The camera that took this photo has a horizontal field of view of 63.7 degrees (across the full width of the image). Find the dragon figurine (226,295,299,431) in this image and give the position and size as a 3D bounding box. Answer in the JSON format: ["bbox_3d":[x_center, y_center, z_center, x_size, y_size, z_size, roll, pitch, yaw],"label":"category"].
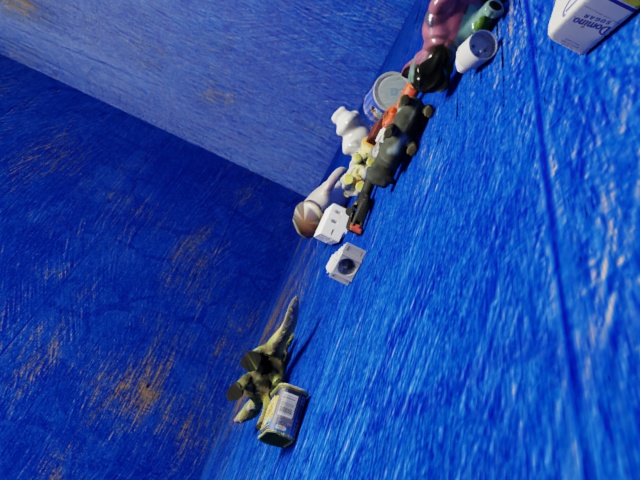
[{"bbox_3d":[-0.115,0.292,1.251,0.407,0.122,0.244,-63,-2,9],"label":"dragon figurine"}]

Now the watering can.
[{"bbox_3d":[0.005,-0.082,1.635,0.228,0.104,0.339,-45,-17,-38],"label":"watering can"}]

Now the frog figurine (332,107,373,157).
[{"bbox_3d":[0.099,-0.306,1.500,0.121,0.159,0.139,126,168,-72],"label":"frog figurine"}]
